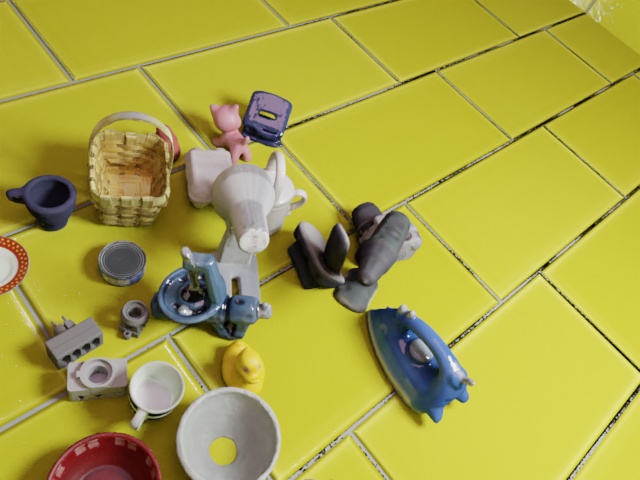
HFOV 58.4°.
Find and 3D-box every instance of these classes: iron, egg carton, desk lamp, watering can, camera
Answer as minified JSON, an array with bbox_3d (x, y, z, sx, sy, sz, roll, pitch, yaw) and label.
[{"bbox_3d":[0.189,0.207,1.097,0.119,0.141,0.258,-24,66,-32],"label":"iron"},{"bbox_3d":[-0.237,-0.136,1.244,0.107,0.069,0.150,-2,56,-21],"label":"egg carton"},{"bbox_3d":[-0.146,-0.008,1.089,0.118,0.213,0.203,1,55,-19],"label":"desk lamp"},{"bbox_3d":[-0.111,-0.100,1.182,0.173,0.194,0.100,-15,61,-28],"label":"watering can"},{"bbox_3d":[0.139,-0.024,1.276,0.143,0.100,0.136,-9,59,-25],"label":"camera"}]

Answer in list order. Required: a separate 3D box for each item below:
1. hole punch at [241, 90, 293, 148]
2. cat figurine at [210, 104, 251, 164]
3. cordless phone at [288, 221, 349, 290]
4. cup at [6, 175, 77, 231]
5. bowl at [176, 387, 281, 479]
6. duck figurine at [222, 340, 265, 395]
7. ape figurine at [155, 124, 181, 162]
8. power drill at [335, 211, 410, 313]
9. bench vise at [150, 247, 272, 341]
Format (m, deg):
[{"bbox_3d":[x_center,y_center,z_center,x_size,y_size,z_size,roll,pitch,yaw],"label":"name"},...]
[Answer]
[{"bbox_3d":[-0.127,-0.293,1.385,0.109,0.091,0.101,17,51,-7],"label":"hole punch"},{"bbox_3d":[-0.202,-0.254,1.312,0.067,0.117,0.127,-27,67,-33],"label":"cat figurine"},{"bbox_3d":[0.011,0.004,1.155,0.094,0.185,0.147,-15,61,-28],"label":"cordless phone"},{"bbox_3d":[-0.517,-0.061,1.071,0.118,0.095,0.091,2,54,-18],"label":"cup"},{"bbox_3d":[-0.151,0.330,0.927,0.168,0.074,0.167,10,52,-13],"label":"bowl"},{"bbox_3d":[-0.130,0.218,1.010,0.078,0.086,0.104,-10,59,-25],"label":"duck figurine"},{"bbox_3d":[-0.340,-0.217,1.252,0.076,0.092,0.078,40,52,11],"label":"ape figurine"},{"bbox_3d":[0.103,0.053,1.137,0.075,0.208,0.230,30,51,4],"label":"power drill"},{"bbox_3d":[-0.185,0.083,1.004,0.208,0.219,0.121,-1,55,-20],"label":"bench vise"}]
